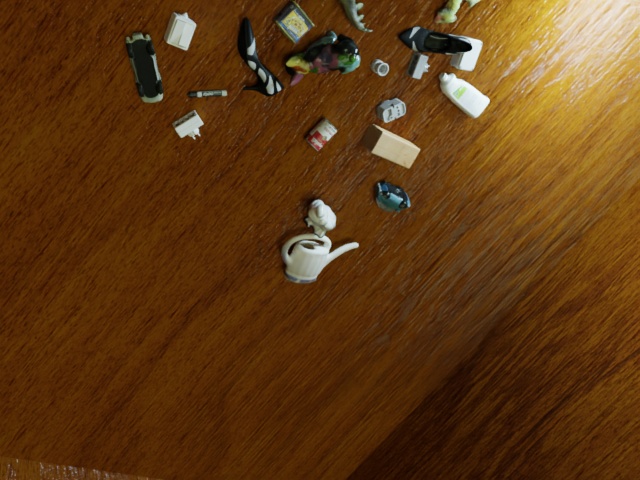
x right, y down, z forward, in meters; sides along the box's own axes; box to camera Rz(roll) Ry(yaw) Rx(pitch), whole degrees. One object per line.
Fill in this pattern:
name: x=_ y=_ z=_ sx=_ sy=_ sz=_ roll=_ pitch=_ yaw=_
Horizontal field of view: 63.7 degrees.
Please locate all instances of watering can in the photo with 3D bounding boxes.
watering can: x=-0.013 y=0.077 z=2.107 sx=0.347 sy=0.106 sz=0.221 roll=8 pitch=118 yaw=-33

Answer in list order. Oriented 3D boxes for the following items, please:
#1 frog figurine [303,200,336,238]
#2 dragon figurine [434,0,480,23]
frog figurine: x=0.006 y=-0.099 z=1.964 sx=0.123 sy=0.140 sz=0.156 roll=-10 pitch=148 yaw=-17
dragon figurine: x=0.527 y=-0.923 z=1.762 sx=0.407 sy=0.124 sz=0.241 roll=-50 pitch=148 yaw=12
